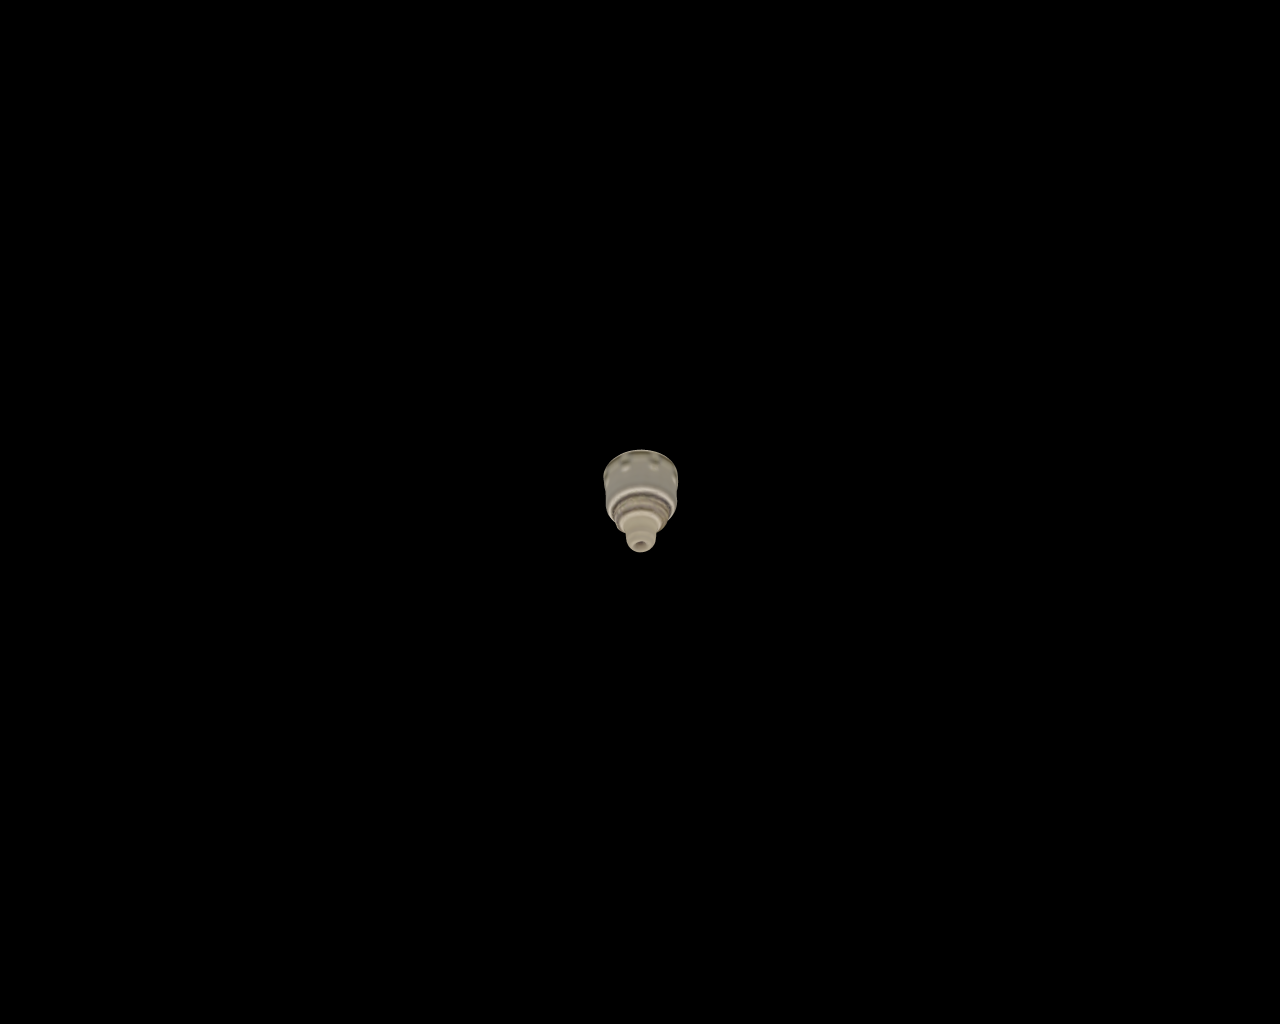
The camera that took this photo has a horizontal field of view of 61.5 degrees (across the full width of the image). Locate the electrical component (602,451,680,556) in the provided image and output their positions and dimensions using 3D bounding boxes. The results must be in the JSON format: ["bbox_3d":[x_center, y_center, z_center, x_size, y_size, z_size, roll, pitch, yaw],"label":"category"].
[{"bbox_3d":[0.001,-0.003,0.650,0.048,0.062,0.048,0,-40,0],"label":"electrical component"}]
